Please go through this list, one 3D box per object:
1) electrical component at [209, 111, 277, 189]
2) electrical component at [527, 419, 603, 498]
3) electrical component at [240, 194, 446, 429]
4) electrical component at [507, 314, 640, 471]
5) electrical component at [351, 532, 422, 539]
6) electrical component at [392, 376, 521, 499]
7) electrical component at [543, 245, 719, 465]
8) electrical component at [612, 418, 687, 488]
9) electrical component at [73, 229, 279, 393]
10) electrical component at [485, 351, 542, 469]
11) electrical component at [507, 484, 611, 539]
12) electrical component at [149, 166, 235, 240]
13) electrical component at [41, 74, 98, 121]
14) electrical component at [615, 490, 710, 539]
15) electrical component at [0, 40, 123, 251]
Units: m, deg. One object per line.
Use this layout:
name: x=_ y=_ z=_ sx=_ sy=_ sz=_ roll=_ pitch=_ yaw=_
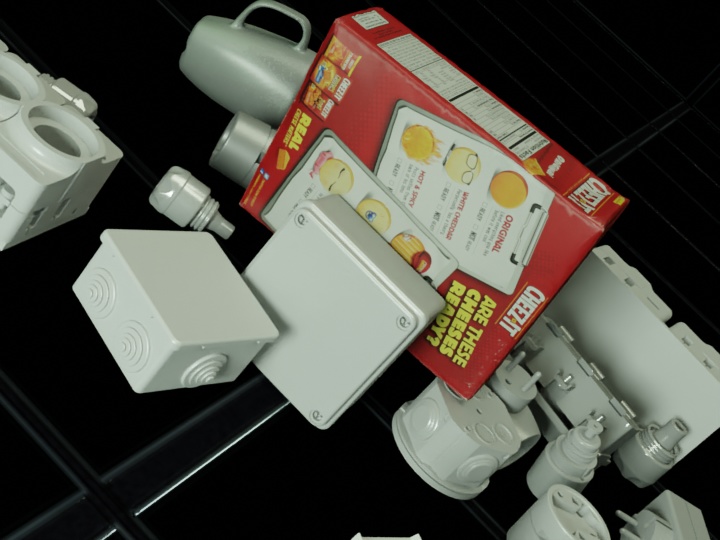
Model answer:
electrical component: x=-0.087 y=-0.093 z=0.852 sx=0.047 sy=0.055 sz=0.055 roll=29 pitch=28 yaw=-15
electrical component: x=0.155 y=0.141 z=0.792 sx=0.040 sy=0.078 sz=0.040 roll=18 pitch=35 yaw=-13
electrical component: x=-0.021 y=0.026 z=0.693 sx=0.109 sy=0.108 sz=0.056 roll=45 pitch=24 yaw=8
electrical component: x=0.165 y=0.099 z=0.871 sx=0.121 sy=0.063 sz=0.079 roll=54 pitch=13 yaw=24
electrical component: x=0.005 y=0.171 z=0.552 sx=0.081 sy=0.063 sz=0.042 roll=15 pitch=35 yaw=-43
electrical component: x=0.066 y=0.113 z=0.740 sx=0.080 sy=0.051 sz=0.080 roll=32 pitch=27 yaw=-19
electrical component: x=0.244 y=0.079 z=0.970 sx=0.186 sy=0.105 sz=0.060 roll=49 pitch=27 yaw=16
electrical component: x=0.249 y=0.152 z=0.913 sx=0.043 sy=0.062 sz=0.043 roll=32 pitch=27 yaw=-19
electrical component: x=-0.111 y=0.024 z=0.642 sx=0.100 sy=0.048 sz=0.099 roll=-1 pitch=48 yaw=-54
electrical component: x=0.103 y=0.093 z=0.789 sx=0.044 sy=0.079 sz=0.077 roll=-7 pitch=53 yaw=-48
electrical component: x=0.133 y=0.181 z=0.727 sx=0.055 sy=0.047 sz=0.055 roll=32 pitch=27 yaw=-19
electrical component: x=-0.116 y=-0.044 z=0.758 sx=0.061 sy=0.035 sz=0.035 roll=37 pitch=26 yaw=-14
electrical component: x=-0.214 y=-0.119 z=0.742 sx=0.061 sy=0.035 sz=0.035 roll=36 pitch=26 yaw=-4
electrical component: x=0.223 y=0.206 z=0.810 sx=0.076 sy=0.047 sz=0.083 roll=32 pitch=27 yaw=-15
electrical component: x=-0.230 y=-0.094 z=0.651 sx=0.150 sy=0.061 sz=0.089 roll=42 pitch=26 yaw=3
